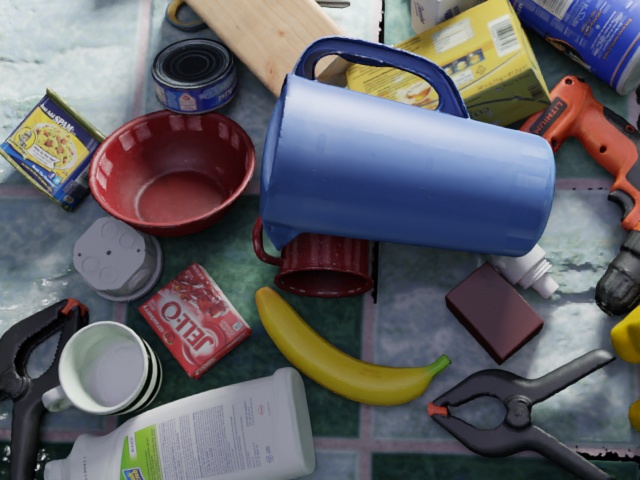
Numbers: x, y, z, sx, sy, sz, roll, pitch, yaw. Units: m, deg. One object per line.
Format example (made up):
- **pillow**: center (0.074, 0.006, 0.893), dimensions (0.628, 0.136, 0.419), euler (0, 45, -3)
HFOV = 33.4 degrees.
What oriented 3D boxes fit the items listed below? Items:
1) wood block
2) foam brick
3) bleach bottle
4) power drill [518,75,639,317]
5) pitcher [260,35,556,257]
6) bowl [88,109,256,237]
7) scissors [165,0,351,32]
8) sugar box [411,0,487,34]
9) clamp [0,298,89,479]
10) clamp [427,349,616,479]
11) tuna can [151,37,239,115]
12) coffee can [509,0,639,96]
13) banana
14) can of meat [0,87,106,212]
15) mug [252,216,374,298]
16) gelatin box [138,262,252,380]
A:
- **wood block**: center (-0.059, -0.223, 1.050), dimensions (0.090, 0.090, 0.206), euler (-44, 78, 5)
- **foam brick**: center (0.158, 0.067, 0.972), dimensions (0.053, 0.051, 0.078), euler (-39, 73, -3)
- **bleach bottle**: center (-0.135, 0.191, 0.990), dimensions (0.251, 0.068, 0.102), euler (-12, 73, 10)
- **power drill**: center (0.262, -0.047, 0.980), dimensions (0.188, 0.057, 0.184), euler (39, 85, 15)
- **pitcher**: center (0.073, -0.067, 0.915), dimensions (0.242, 0.149, 0.145), euler (10, 49, -6)
- **bowl**: center (-0.140, -0.055, 1.038), dimensions (0.162, 0.055, 0.162), euler (-3, 49, 3)
- **scissors**: center (-0.077, -0.242, 1.112), dimensions (0.202, 0.016, 0.096), euler (25, 83, 16)
- **sugar box**: center (0.165, -0.265, 1.021), dimensions (0.176, 0.093, 0.048), euler (-36, 71, -9)
- **clamp**: center (-0.288, 0.154, 1.038), dimensions (0.165, 0.036, 0.210), euler (37, 82, 21)
- **clamp**: center (0.184, 0.165, 0.948), dimensions (0.172, 0.039, 0.120), euler (-9, 69, 14)
- **tuna can**: center (-0.126, -0.166, 1.073), dimensions (0.086, 0.034, 0.086), euler (-3, 47, 3)
- **coffee can**: center (0.258, -0.216, 0.998), dimensions (0.140, 0.102, 0.103), euler (40, 86, 17)
- **banana**: center (0.020, 0.108, 0.994), dimensions (0.198, 0.037, 0.069), euler (20, 79, 15)
- **can of meat**: center (-0.265, -0.091, 1.088), dimensions (0.102, 0.057, 0.084), euler (40, 88, 17)
- **mug**: center (-0.007, 0.001, 0.994), dimensions (0.117, 0.093, 0.081), euler (8, 70, -16)
- **gelatin box**: center (-0.120, 0.078, 1.031), dimensions (0.073, 0.030, 0.089), euler (-39, 72, -1)
